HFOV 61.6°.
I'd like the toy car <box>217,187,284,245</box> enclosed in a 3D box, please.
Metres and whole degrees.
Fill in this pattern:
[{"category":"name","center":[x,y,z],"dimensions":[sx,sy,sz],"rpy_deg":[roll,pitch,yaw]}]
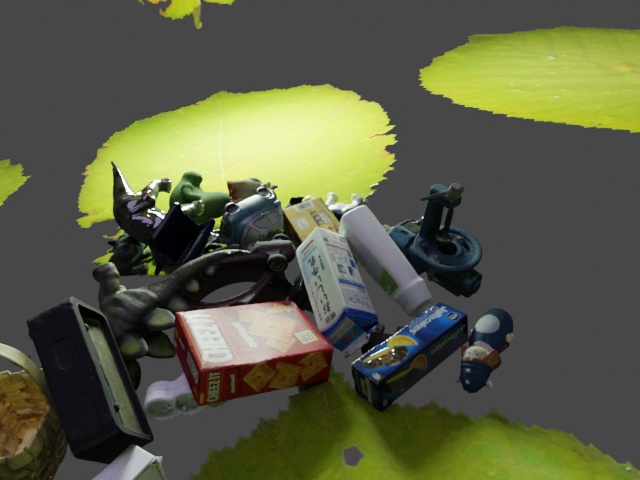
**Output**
[{"category":"toy car","center":[-0.128,-0.033,1.102],"dimensions":[0.103,0.109,0.161],"rpy_deg":[34,36,22]}]

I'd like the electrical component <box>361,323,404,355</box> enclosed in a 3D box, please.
[{"category":"electrical component","center":[0.104,0.174,0.887],"dimensions":[0.063,0.021,0.094],"rpy_deg":[5,34,25]}]

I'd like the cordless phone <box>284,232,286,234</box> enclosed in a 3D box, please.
[{"category":"cordless phone","center":[-0.105,-0.007,1.210],"dimensions":[0.184,0.088,0.147],"rpy_deg":[1,32,13]}]

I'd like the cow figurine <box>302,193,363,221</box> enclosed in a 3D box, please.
[{"category":"cow figurine","center":[0.020,-0.061,1.274],"dimensions":[0.168,0.068,0.098],"rpy_deg":[5,40,28]}]

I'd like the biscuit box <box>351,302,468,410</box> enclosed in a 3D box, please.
[{"category":"biscuit box","center":[0.144,0.174,0.834],"dimensions":[0.203,0.062,0.059],"rpy_deg":[-30,36,-28]}]

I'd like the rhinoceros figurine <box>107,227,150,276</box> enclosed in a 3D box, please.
[{"category":"rhinoceros figurine","center":[-0.459,0.023,1.298],"dimensions":[0.112,0.073,0.190],"rpy_deg":[-21,31,5]}]

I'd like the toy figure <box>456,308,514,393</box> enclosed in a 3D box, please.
[{"category":"toy figure","center":[0.250,0.166,0.820],"dimensions":[0.064,0.058,0.154],"rpy_deg":[-38,6,48]}]

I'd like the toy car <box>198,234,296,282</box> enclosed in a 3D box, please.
[{"category":"toy car","center":[-0.146,0.029,1.023],"dimensions":[0.202,0.053,0.089],"rpy_deg":[-6,33,8]}]

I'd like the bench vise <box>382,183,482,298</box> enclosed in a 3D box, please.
[{"category":"bench vise","center":[0.204,-0.011,0.972],"dimensions":[0.129,0.240,0.224],"rpy_deg":[-23,48,-26]}]

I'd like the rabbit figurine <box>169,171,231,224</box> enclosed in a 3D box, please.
[{"category":"rabbit figurine","center":[-0.311,-0.097,1.390],"dimensions":[0.170,0.121,0.159],"rpy_deg":[9,42,35]}]

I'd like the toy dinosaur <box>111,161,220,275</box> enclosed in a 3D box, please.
[{"category":"toy dinosaur","center":[-0.390,-0.049,1.236],"dimensions":[0.405,0.131,0.192],"rpy_deg":[27,33,14]}]

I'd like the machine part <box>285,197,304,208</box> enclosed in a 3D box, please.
[{"category":"machine part","center":[-0.079,-0.062,1.335],"dimensions":[0.084,0.039,0.139],"rpy_deg":[-1,33,28]}]

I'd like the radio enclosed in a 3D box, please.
[{"category":"radio","center":[-0.333,0.200,0.780],"dimensions":[0.073,0.131,0.230],"rpy_deg":[-29,68,-9]}]

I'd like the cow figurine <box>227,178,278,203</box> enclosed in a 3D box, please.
[{"category":"cow figurine","center":[-0.162,-0.108,1.340],"dimensions":[0.127,0.085,0.195],"rpy_deg":[-8,-5,-6]}]

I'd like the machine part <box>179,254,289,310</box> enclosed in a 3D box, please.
[{"category":"machine part","center":[-0.179,0.100,1.050],"dimensions":[0.201,0.087,0.201],"rpy_deg":[5,33,27]}]

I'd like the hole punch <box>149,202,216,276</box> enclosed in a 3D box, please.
[{"category":"hole punch","center":[-0.265,0.006,1.055],"dimensions":[0.092,0.115,0.142],"rpy_deg":[21,63,3]}]

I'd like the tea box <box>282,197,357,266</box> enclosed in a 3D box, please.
[{"category":"tea box","center":[-0.002,-0.003,1.128],"dimensions":[0.098,0.068,0.170],"rpy_deg":[-19,52,-16]}]

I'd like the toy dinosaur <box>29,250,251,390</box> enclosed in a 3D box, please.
[{"category":"toy dinosaur","center":[-0.336,0.142,0.939],"dimensions":[0.471,0.105,0.199],"rpy_deg":[-44,62,-9]}]

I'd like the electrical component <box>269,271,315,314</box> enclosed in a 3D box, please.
[{"category":"electrical component","center":[-0.031,0.090,0.993],"dimensions":[0.119,0.047,0.075],"rpy_deg":[34,31,-9]}]

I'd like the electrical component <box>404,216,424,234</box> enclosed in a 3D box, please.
[{"category":"electrical component","center":[0.198,-0.020,1.158],"dimensions":[0.102,0.045,0.078],"rpy_deg":[-22,33,-17]}]
